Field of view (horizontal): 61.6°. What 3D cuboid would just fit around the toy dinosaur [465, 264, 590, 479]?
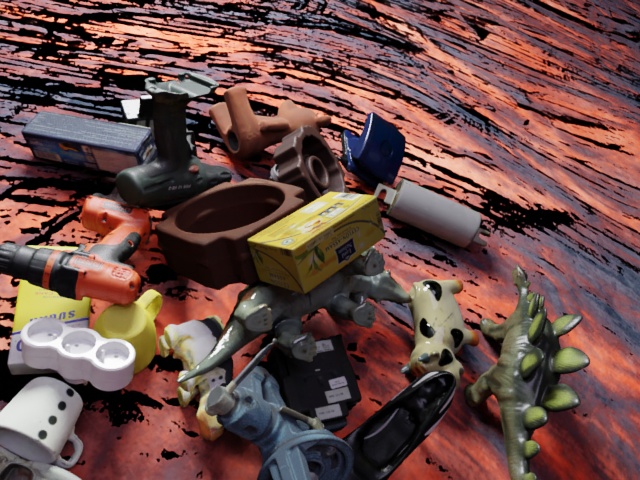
[{"bbox_3d":[0.312,0.212,0.821,0.105,0.198,0.471,20,50,-3],"label":"toy dinosaur"}]

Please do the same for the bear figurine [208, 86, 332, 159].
[{"bbox_3d":[-0.088,-0.227,1.013,0.196,0.120,0.132,-26,94,-30],"label":"bear figurine"}]

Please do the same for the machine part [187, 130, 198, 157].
[{"bbox_3d":[-0.248,-0.193,0.968,0.039,0.084,0.139,-22,63,-8],"label":"machine part"}]

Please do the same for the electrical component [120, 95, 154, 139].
[{"bbox_3d":[-0.307,-0.217,0.935,0.075,0.119,0.048,-14,63,-25],"label":"electrical component"}]

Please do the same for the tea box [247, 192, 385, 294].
[{"bbox_3d":[-0.002,-0.002,0.738,0.169,0.068,0.098,-33,28,-34],"label":"tea box"}]

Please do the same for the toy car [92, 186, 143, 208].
[{"bbox_3d":[-0.303,-0.096,0.896,0.089,0.053,0.202,22,53,-2],"label":"toy car"}]

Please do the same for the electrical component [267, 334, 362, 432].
[{"bbox_3d":[-0.007,0.214,0.787,0.115,0.058,0.134,-4,58,-20],"label":"electrical component"}]

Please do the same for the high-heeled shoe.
[{"bbox_3d":[0.092,0.270,0.730,0.249,0.145,0.086,-32,72,-36],"label":"high-heeled shoe"}]

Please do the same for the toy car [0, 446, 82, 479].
[{"bbox_3d":[-0.362,0.279,0.609,0.202,0.056,0.073,24,52,-4],"label":"toy car"}]

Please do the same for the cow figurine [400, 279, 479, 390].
[{"bbox_3d":[0.190,0.156,0.885,0.127,0.085,0.195,8,57,-23],"label":"cow figurine"}]

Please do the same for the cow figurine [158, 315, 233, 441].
[{"bbox_3d":[-0.153,0.187,0.748,0.098,0.068,0.167,-14,63,-35],"label":"cow figurine"}]

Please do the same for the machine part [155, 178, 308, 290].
[{"bbox_3d":[-0.128,-0.015,0.824,0.202,0.087,0.201,14,36,43],"label":"machine part"}]

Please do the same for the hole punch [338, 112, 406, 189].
[{"bbox_3d":[0.109,-0.174,1.058,0.142,0.092,0.116,30,45,-37],"label":"hole punch"}]

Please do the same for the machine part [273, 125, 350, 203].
[{"bbox_3d":[-0.013,-0.114,0.959,0.179,0.056,0.179,41,38,-42],"label":"machine part"}]

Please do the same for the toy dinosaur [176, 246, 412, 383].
[{"bbox_3d":[-0.036,0.087,0.802,0.405,0.192,0.131,-15,101,-23],"label":"toy dinosaur"}]

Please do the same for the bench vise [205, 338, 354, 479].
[{"bbox_3d":[-0.033,0.257,0.613,0.129,0.223,0.241,-33,35,-1],"label":"bench vise"}]

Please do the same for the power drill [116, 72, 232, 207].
[{"bbox_3d":[-0.215,-0.154,0.850,0.086,0.207,0.232,33,35,21],"label":"power drill"}]

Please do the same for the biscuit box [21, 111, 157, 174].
[{"bbox_3d":[-0.372,-0.156,0.871,0.203,0.059,0.063,12,52,8],"label":"biscuit box"}]

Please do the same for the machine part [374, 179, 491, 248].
[{"bbox_3d":[0.220,-0.052,1.044,0.243,0.079,0.079,24,52,-3],"label":"machine part"}]
